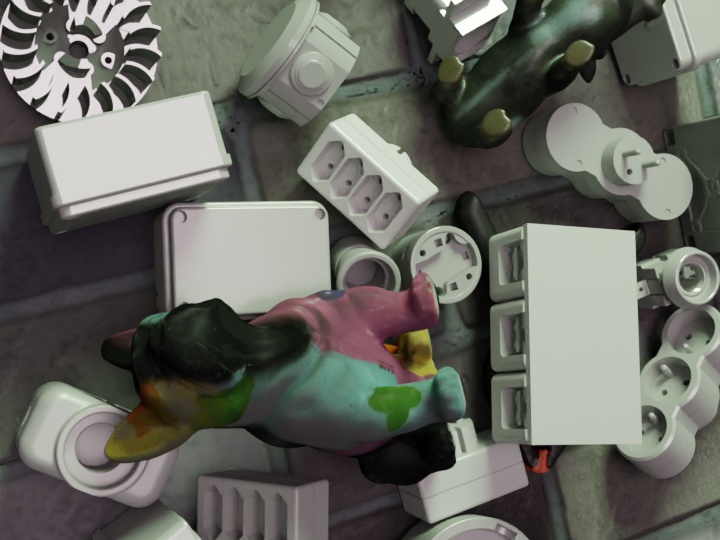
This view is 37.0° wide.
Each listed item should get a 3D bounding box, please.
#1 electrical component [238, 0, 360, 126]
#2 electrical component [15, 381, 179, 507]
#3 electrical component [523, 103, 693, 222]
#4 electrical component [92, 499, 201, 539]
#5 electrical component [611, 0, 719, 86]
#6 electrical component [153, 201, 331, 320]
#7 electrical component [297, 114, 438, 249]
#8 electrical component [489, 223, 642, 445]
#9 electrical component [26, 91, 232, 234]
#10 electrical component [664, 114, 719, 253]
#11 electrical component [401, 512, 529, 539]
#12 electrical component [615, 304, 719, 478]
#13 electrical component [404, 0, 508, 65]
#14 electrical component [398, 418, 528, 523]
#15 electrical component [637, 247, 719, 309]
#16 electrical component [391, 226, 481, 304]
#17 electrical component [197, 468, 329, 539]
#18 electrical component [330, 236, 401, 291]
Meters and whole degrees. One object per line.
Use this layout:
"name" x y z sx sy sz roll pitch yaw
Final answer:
"electrical component" -0.042 -0.142 0.732 0.051 0.080 0.080 35 78 -21
"electrical component" -0.168 0.112 0.690 0.095 0.059 0.053 26 80 -18
"electrical component" 0.200 -0.082 0.823 0.138 0.074 0.052 25 81 -18
"electrical component" -0.115 0.206 0.683 0.056 0.109 0.108 -37 101 -20
"electrical component" 0.233 -0.206 0.836 0.057 0.078 0.113 -22 97 -22
"electrical component" -0.079 -0.006 0.727 0.113 0.057 0.078 -2 90 -20
"electrical component" 0.013 -0.068 0.761 0.083 0.047 0.076 42 30 7
"electrical component" 0.143 0.048 0.764 0.089 0.062 0.150 3 82 -21
"electrical component" -0.148 -0.066 0.675 0.109 0.109 0.056 -16 92 -20
"electrical component" 0.299 -0.070 0.842 0.056 0.109 0.108 -13 94 -18
"electrical component" 0.071 0.227 0.777 0.108 0.060 0.108 0 89 -20
"electrical component" 0.260 0.103 0.855 0.074 0.052 0.138 39 75 -39
"electrical component" 0.067 -0.190 0.779 0.042 0.081 0.063 -32 78 -18
"electrical component" 0.069 0.131 0.784 0.083 0.047 0.075 -16 95 -20
"electrical component" 0.250 0.007 0.850 0.066 0.055 0.048 -20 96 -20
"electrical component" 0.053 -0.003 0.781 0.055 0.047 0.055 0 89 -20
"electrical component" -0.055 0.161 0.729 0.076 0.083 0.047 2 88 -58
"electrical component" 0.000 0.000 0.751 0.044 0.065 0.044 -3 107 -11
